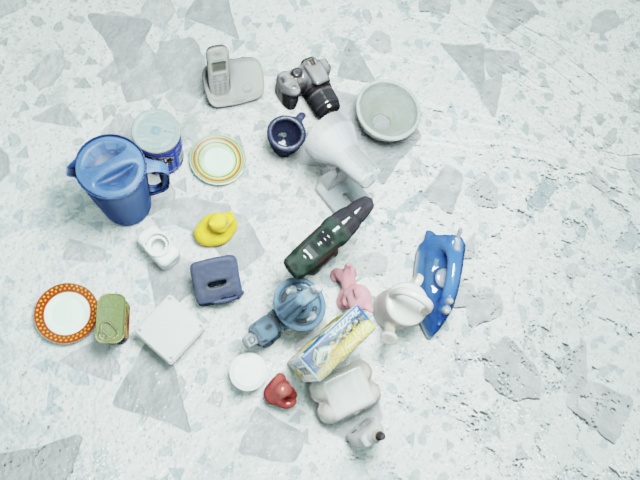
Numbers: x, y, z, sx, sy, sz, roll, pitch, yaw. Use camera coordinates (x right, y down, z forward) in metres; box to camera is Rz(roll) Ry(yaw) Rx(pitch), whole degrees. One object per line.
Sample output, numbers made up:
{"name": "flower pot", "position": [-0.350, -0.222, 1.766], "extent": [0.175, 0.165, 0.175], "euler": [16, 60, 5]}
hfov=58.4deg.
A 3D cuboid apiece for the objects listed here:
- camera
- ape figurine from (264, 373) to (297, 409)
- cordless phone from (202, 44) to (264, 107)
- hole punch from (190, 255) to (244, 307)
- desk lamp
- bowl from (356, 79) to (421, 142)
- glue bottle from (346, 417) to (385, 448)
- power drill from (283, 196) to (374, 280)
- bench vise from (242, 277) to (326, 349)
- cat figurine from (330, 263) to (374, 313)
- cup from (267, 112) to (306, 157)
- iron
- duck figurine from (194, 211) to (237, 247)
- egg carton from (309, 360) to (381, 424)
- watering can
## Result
{"name": "camera", "position": [-0.019, -0.370, 1.415], "extent": [0.143, 0.100, 0.137], "euler": [-28, 82, -16]}
{"name": "ape figurine", "position": [-0.081, 0.325, 1.229], "extent": [0.076, 0.092, 0.078], "euler": [-3, 76, -11]}
{"name": "cordless phone", "position": [-0.202, -0.397, 1.343], "extent": [0.148, 0.185, 0.094], "euler": [-18, 80, -14]}
{"name": "hole punch", "position": [-0.225, 0.091, 1.262], "extent": [0.109, 0.091, 0.101], "euler": [-12, 78, -13]}
{"name": "desk lamp", "position": [0.056, -0.167, 1.318], "extent": [0.118, 0.213, 0.203], "euler": [-37, 85, -17]}
{"name": "bowl", "position": [0.164, -0.316, 1.449], "extent": [0.167, 0.074, 0.167], "euler": [3, 75, -10]}
{"name": "glue bottle", "position": [0.107, 0.408, 1.202], "extent": [0.078, 0.173, 0.037], "euler": [-33, 83, -16]}
{"name": "power drill", "position": [0.012, 0.005, 1.268], "extent": [0.230, 0.208, 0.075], "euler": [-42, 86, -17]}
{"name": "bench vise", "position": [-0.061, 0.162, 1.208], "extent": [0.121, 0.219, 0.208], "euler": [36, 72, 0]}
{"name": "cat figurine", "position": [0.076, 0.112, 1.300], "extent": [0.067, 0.117, 0.128], "euler": [-13, 78, -13]}
{"name": "cup", "position": [-0.078, -0.250, 1.376], "extent": [0.091, 0.095, 0.118], "euler": [36, 72, 0]}
{"name": "iron", "position": [0.290, 0.098, 1.333], "extent": [0.119, 0.141, 0.258], "euler": [11, 74, -8]}
{"name": "duck figurine", "position": [-0.236, -0.032, 1.295], "extent": [0.105, 0.086, 0.077], "euler": [-28, 82, -16]}
{"name": "egg carton", "position": [0.056, 0.336, 1.264], "extent": [0.150, 0.069, 0.107], "euler": [-22, 81, -15]}
{"name": "watering can", "position": [0.188, 0.151, 1.272], "extent": [0.101, 0.194, 0.173], "euler": [11, 74, -8]}
